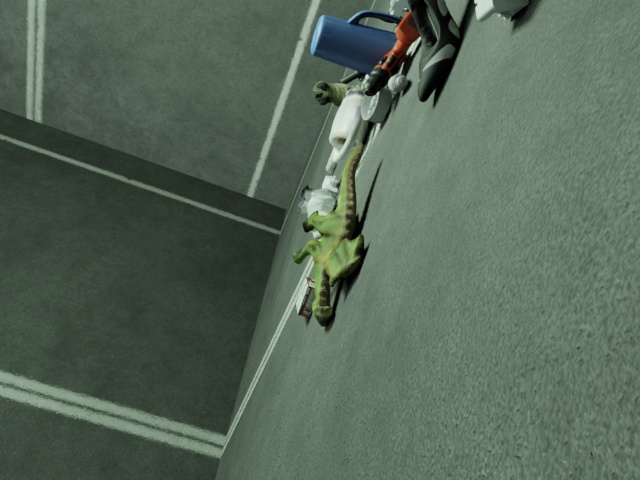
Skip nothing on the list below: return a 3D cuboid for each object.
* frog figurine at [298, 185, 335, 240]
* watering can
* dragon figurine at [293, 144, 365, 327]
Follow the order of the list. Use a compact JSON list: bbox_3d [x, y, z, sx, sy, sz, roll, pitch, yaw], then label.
[{"bbox_3d":[0.005,-0.082,1.633,0.135,0.123,0.162,-56,50,31],"label":"frog figurine"},{"bbox_3d":[0.082,-0.330,1.574,0.345,0.104,0.226,150,140,-78],"label":"watering can"},{"bbox_3d":[0.053,-0.003,1.143,0.406,0.122,0.246,-71,25,13],"label":"dragon figurine"}]
